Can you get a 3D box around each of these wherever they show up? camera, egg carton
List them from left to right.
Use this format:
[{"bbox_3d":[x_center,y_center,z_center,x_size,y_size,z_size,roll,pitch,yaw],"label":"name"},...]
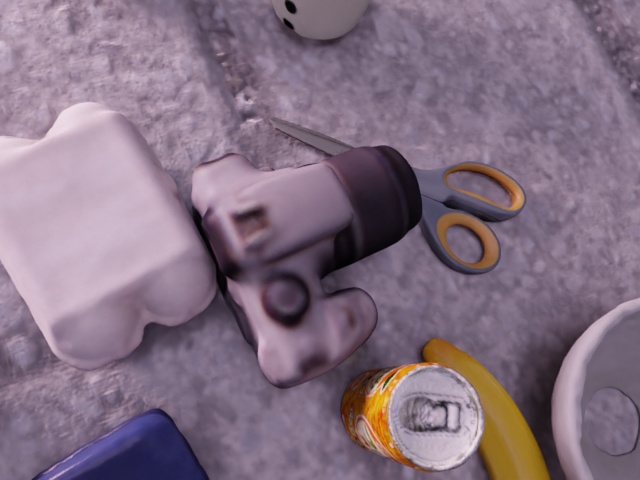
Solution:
[{"bbox_3d":[-0.133,-0.006,0.343,0.107,0.069,0.150,-31,84,-18],"label":"egg carton"},{"bbox_3d":[0.003,0.001,0.355,0.137,0.100,0.143,-23,82,-17],"label":"camera"}]

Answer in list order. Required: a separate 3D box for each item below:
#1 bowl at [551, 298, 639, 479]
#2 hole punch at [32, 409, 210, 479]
[{"bbox_3d":[0.220,0.124,0.384,0.167,0.074,0.167,3,75,-12],"label":"bowl"},{"bbox_3d":[-0.102,0.152,0.297,0.109,0.091,0.101,-31,84,-18],"label":"hole punch"}]
